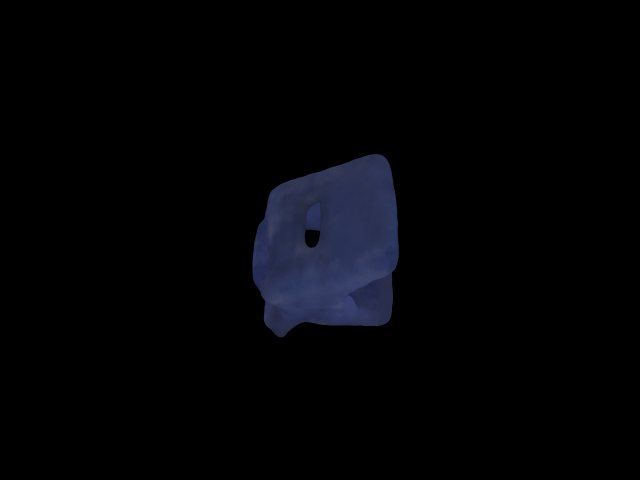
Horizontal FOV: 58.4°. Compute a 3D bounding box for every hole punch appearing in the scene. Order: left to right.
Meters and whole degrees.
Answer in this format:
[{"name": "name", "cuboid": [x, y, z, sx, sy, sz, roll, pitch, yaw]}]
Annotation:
[{"name": "hole punch", "cuboid": [0.004, 0.001, 0.400, 0.101, 0.091, 0.108, 0, 53, 0]}]
